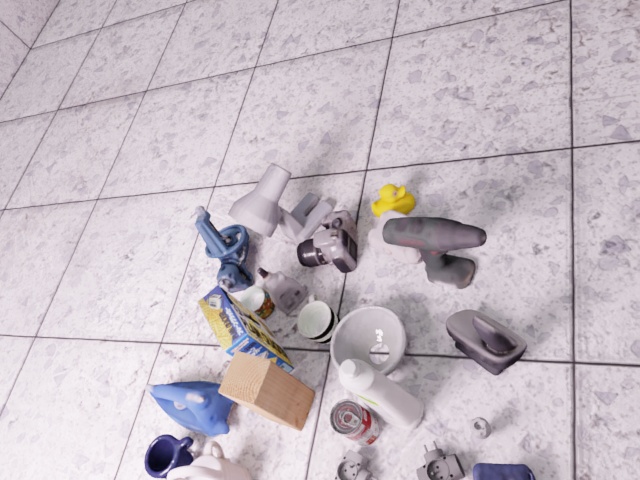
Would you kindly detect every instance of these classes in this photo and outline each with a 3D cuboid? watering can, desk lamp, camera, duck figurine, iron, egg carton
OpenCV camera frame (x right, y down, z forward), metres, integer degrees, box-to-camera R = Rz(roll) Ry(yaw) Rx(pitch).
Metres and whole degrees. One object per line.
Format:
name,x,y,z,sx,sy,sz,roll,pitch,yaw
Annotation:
watering can,-0.220,0.487,1.131,0.101,0.195,0.172,-34,50,5
desk lamp,-0.102,-0.081,1.426,0.117,0.214,0.203,32,78,39
camera,0.013,0.005,1.381,0.136,0.101,0.143,-12,55,22
duck figurine,0.168,-0.099,1.375,0.104,0.086,0.077,-17,53,18
iron,-0.314,0.360,1.300,0.257,0.142,0.119,2,61,30
egg carton,0.185,-0.006,1.315,0.149,0.070,0.107,24,74,37

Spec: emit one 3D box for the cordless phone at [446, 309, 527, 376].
cordless phone,0.297,0.164,1.067,0.147,0.186,0.094,30,77,39

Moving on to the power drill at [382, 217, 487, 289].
power drill,0.248,0.019,1.173,0.228,0.209,0.076,11,66,34

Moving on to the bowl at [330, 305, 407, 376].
bowl,0.110,0.226,1.201,0.167,0.075,0.167,-14,54,20

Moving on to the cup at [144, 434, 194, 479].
cup,-0.310,0.474,1.254,0.117,0.095,0.091,-35,50,4

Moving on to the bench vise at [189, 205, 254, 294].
bench vise,-0.237,0.020,1.429,0.121,0.220,0.207,-31,50,8

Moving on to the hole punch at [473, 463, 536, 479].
hole punch,0.310,0.425,0.950,0.101,0.091,0.108,-14,54,21

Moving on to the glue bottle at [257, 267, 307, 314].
glue bottle,-0.097,0.107,1.327,0.078,0.174,0.037,-45,50,-4
